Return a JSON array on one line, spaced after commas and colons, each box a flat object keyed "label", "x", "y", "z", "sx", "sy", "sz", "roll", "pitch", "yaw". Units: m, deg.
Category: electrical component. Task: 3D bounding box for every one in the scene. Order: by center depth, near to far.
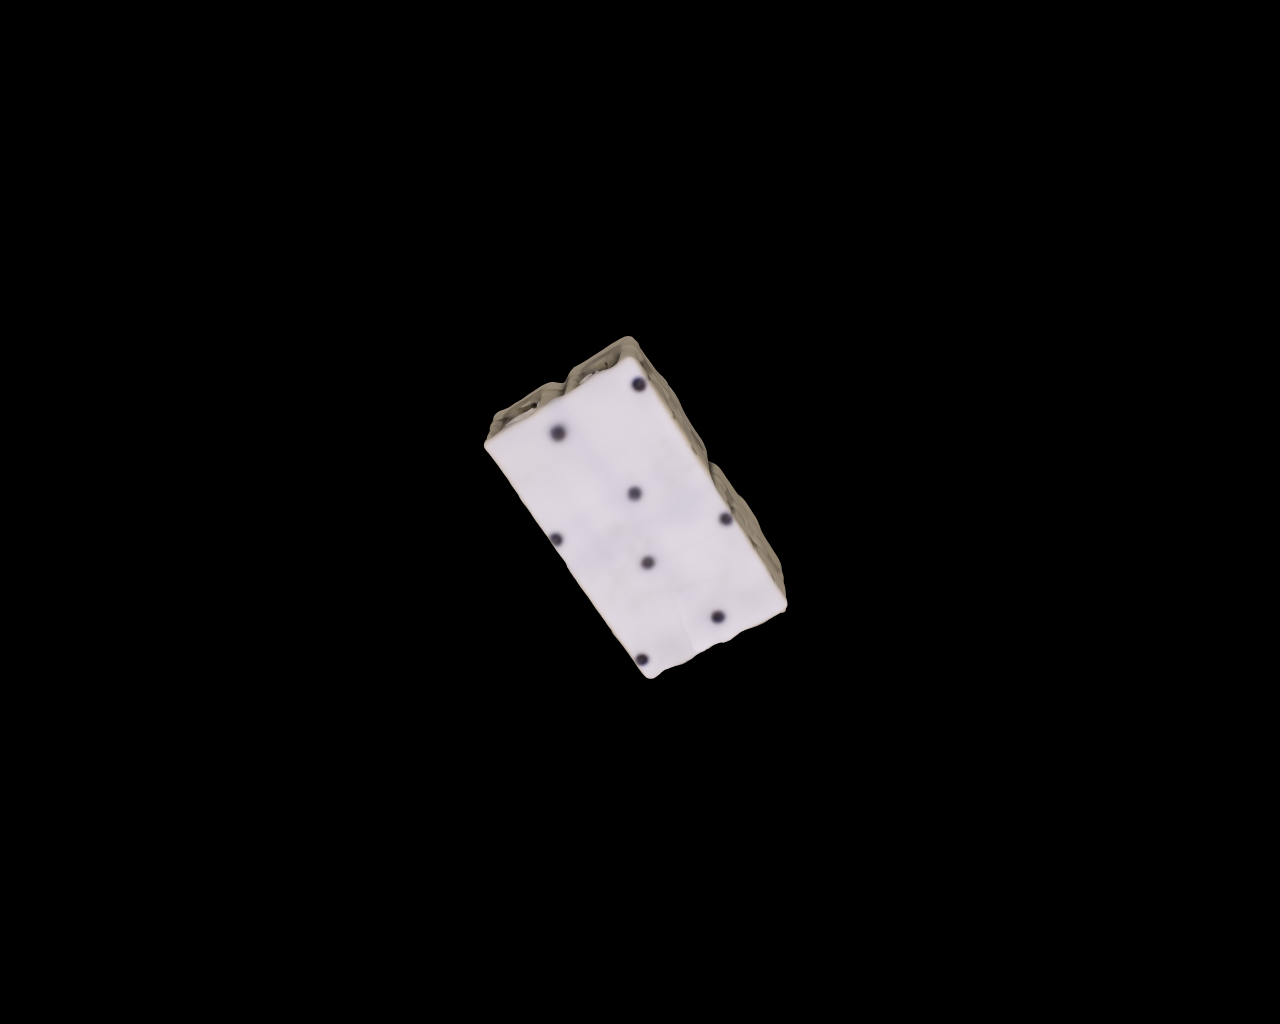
[{"label": "electrical component", "x": 0.001, "y": -0.003, "z": 0.650, "sx": 0.105, "sy": 0.186, "sz": 0.060, "roll": -30, "pitch": 20, "yaw": 12}]
